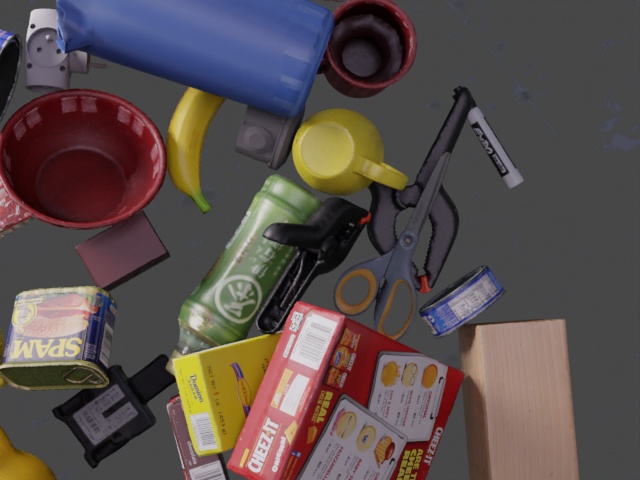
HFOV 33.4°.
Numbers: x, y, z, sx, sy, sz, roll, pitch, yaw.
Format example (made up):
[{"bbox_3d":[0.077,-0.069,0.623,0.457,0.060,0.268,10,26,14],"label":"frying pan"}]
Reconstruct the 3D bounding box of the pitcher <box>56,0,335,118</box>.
[{"bbox_3d":[-0.111,-0.212,0.995,0.243,0.145,0.149,20,102,-3],"label":"pitcher"}]

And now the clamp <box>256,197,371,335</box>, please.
[{"bbox_3d":[-0.007,0.001,1.019,0.039,0.120,0.171,27,48,18],"label":"clamp"}]

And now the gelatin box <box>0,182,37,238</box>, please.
[{"bbox_3d":[-0.327,-0.039,1.056,0.089,0.030,0.073,-30,89,-8],"label":"gelatin box"}]

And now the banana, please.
[{"bbox_3d":[-0.111,-0.128,1.086,0.069,0.037,0.198,22,83,-10],"label":"banana"}]

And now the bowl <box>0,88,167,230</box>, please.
[{"bbox_3d":[-0.232,-0.068,1.040,0.162,0.055,0.162,6,59,-10],"label":"bowl"}]

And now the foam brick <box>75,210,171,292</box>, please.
[{"bbox_3d":[-0.195,0.012,1.056,0.078,0.053,0.051,-30,89,-8],"label":"foam brick"}]

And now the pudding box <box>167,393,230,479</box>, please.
[{"bbox_3d":[-0.115,0.203,1.032,0.039,0.090,0.113,-15,88,-6],"label":"pudding box"}]

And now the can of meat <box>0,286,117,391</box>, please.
[{"bbox_3d":[-0.248,0.094,1.020,0.102,0.057,0.084,-3,59,11],"label":"can of meat"}]

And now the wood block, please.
[{"bbox_3d":[0.198,0.184,1.068,0.090,0.090,0.206,-4,86,-7],"label":"wood block"}]

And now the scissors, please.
[{"bbox_3d":[0.069,0.004,1.074,0.096,0.016,0.202,10,101,11],"label":"scissors"}]

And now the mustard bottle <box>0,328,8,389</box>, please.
[{"bbox_3d":[-0.403,0.117,1.022,0.191,0.058,0.096,-13,87,-7],"label":"mustard bottle"}]

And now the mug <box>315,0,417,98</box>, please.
[{"bbox_3d":[0.034,-0.187,1.083,0.117,0.081,0.093,-18,88,-8],"label":"mug"}]

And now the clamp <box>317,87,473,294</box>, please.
[{"bbox_3d":[0.080,-0.049,1.099,0.164,0.036,0.210,-3,89,3],"label":"clamp"}]

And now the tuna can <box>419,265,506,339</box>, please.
[{"bbox_3d":[0.142,0.062,1.074,0.086,0.086,0.034,-35,89,-8],"label":"tuna can"}]

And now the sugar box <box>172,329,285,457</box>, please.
[{"bbox_3d":[-0.052,0.138,1.017,0.175,0.048,0.093,-11,86,-45],"label":"sugar box"}]

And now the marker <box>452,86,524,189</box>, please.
[{"bbox_3d":[0.176,-0.109,1.124,0.020,0.020,0.121,-31,89,-8],"label":"marker"}]

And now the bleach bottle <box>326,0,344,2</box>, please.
[{"bbox_3d":[0.070,-0.308,1.091,0.250,0.068,0.102,-17,89,-14],"label":"bleach bottle"}]

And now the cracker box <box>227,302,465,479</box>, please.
[{"bbox_3d":[0.030,0.167,1.003,0.213,0.072,0.164,29,81,-47],"label":"cracker box"}]

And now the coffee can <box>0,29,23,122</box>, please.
[{"bbox_3d":[-0.372,-0.171,1.025,0.140,0.103,0.103,18,84,-5],"label":"coffee can"}]
